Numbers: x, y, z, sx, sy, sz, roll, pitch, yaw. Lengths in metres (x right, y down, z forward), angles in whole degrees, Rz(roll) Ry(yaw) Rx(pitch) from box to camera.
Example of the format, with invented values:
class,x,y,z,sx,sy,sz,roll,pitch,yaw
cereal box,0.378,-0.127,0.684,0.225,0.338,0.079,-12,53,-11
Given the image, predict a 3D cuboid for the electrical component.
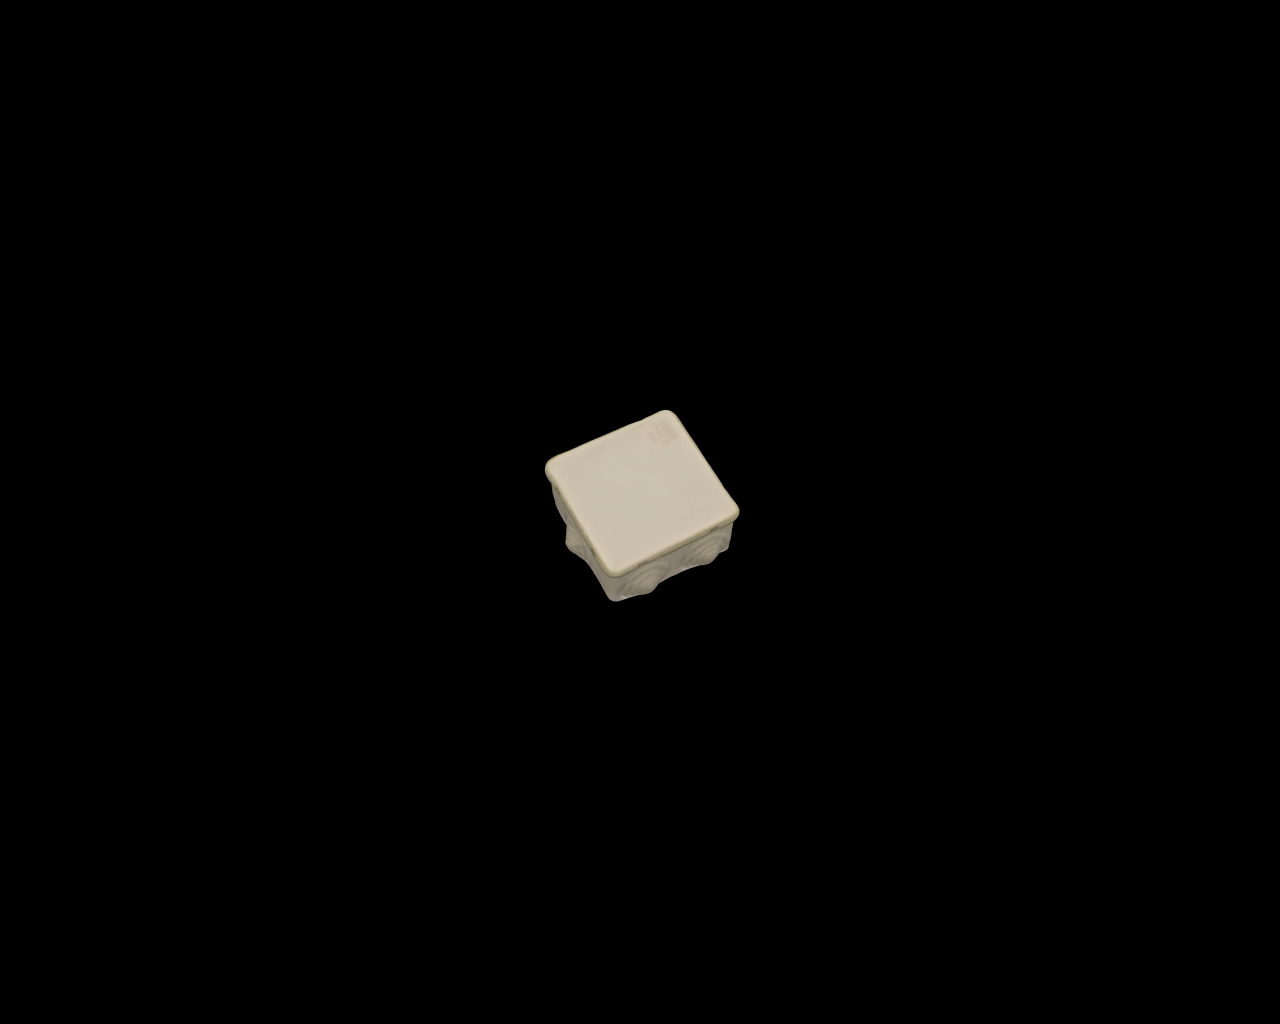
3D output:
class,x,y,z,sx,sy,sz,roll,pitch,yaw
electrical component,0.001,-0.003,0.650,0.100,0.100,0.048,-25,-27,-14
